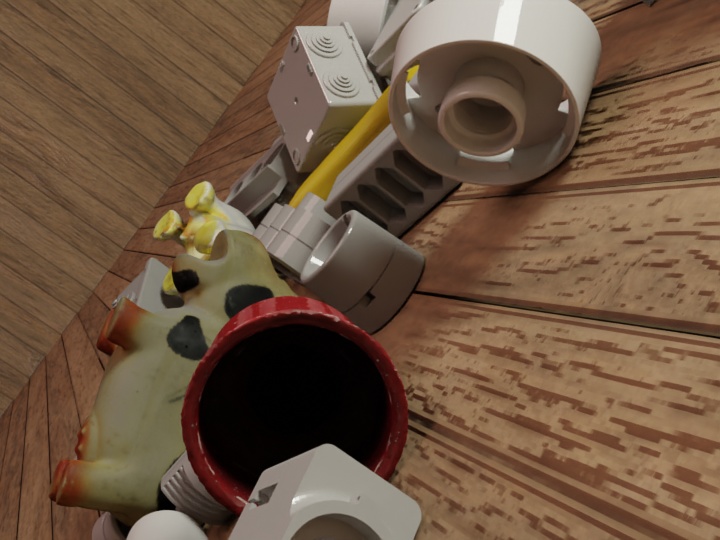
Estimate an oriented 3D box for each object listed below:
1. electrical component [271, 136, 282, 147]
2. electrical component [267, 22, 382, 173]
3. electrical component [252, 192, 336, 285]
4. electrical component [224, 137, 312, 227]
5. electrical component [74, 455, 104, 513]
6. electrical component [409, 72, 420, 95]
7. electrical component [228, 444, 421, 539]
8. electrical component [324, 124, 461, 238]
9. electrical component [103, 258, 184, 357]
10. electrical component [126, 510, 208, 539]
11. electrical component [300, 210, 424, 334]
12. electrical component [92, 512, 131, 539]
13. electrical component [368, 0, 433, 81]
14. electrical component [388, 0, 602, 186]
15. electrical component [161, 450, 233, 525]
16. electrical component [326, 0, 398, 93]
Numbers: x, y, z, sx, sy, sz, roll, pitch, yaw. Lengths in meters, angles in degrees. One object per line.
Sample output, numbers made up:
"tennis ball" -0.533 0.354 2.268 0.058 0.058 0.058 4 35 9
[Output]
"electrical component" -0.053 -0.127 1.067 0.079 0.043 0.077 -53 14 0
"electrical component" -0.030 -0.135 0.853 0.099 0.048 0.099 68 148 27
"electrical component" -0.033 -0.030 0.757 0.073 0.052 0.138 -54 14 -4
"electrical component" -0.073 -0.062 0.939 0.121 0.063 0.078 -33 24 53
"electrical component" -0.185 0.136 0.855 0.100 0.048 0.099 -37 21 47
"electrical component" 0.078 -0.129 0.649 0.089 0.050 0.056 -54 14 -1
"electrical component" -0.021 0.114 0.387 0.056 0.050 0.089 -34 24 53
"electrical component" 0.027 -0.068 0.668 0.083 0.047 0.075 -41 18 39
"electrical component" -0.150 0.051 0.843 0.048 0.100 0.099 -43 22 19
"electrical component" -0.112 0.174 0.548 0.079 0.043 0.077 -51 15 11
"electrical component" 0.000 0.000 0.596 0.055 0.047 0.055 -49 15 18
"electrical component" -0.148 0.164 0.689 0.065 0.044 0.044 -42 17 53
"electrical component" 0.061 -0.194 0.839 0.078 0.057 0.113 -37 21 47
"electrical component" 0.063 -0.089 0.516 0.099 0.099 0.064 -38 27 46
"electrical component" -0.073 0.106 0.584 0.081 0.043 0.043 -48 15 18
"electrical component" 0.006 -0.204 0.915 0.108 0.060 0.108 10 -90 -71
